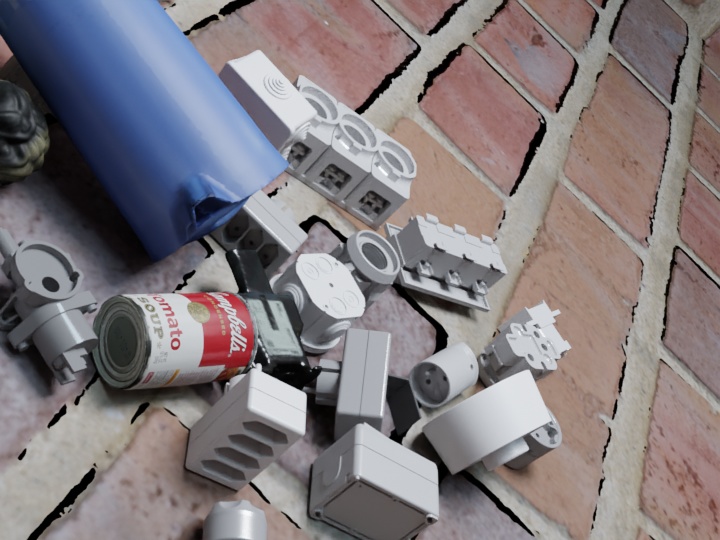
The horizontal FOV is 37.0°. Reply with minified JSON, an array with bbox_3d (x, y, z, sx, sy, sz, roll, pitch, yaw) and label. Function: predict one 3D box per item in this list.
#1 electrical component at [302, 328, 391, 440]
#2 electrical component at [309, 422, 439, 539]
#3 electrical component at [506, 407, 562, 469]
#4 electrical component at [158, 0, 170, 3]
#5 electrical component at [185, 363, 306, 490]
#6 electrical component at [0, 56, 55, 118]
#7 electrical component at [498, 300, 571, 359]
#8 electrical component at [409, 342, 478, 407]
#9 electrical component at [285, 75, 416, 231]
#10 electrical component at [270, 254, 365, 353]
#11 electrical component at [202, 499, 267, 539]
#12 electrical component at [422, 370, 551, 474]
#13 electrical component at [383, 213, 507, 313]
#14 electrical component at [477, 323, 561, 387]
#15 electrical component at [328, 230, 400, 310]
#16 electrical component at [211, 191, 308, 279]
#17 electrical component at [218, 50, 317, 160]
[{"bbox_3d":[-0.016,0.093,0.884,0.076,0.047,0.083,6,52,1],"label":"electrical component"},{"bbox_3d":[0.017,0.169,0.829,0.096,0.062,0.061,31,35,-22],"label":"electrical component"},{"bbox_3d":[0.154,0.155,1.016,0.055,0.047,0.055,30,36,-24],"label":"electrical component"},{"bbox_3d":[-0.205,-0.295,1.104,0.062,0.048,0.048,5,50,-55],"label":"electrical component"},{"bbox_3d":[-0.081,0.101,0.772,0.047,0.083,0.075,30,36,-25],"label":"electrical component"},{"bbox_3d":[-0.263,-0.147,0.874,0.062,0.048,0.048,41,32,-21],"label":"electrical component"},{"bbox_3d":[0.190,0.073,1.153,0.081,0.042,0.063,-14,67,-54],"label":"electrical component"},{"bbox_3d":[0.084,0.096,1.004,0.043,0.043,0.081,53,33,11],"label":"electrical component"},{"bbox_3d":[-0.019,-0.123,1.110,0.150,0.062,0.089,33,35,-21],"label":"electrical component"},{"bbox_3d":[-0.040,0.027,0.930,0.080,0.051,0.080,30,36,-24],"label":"electrical component"},{"bbox_3d":[-0.083,0.187,0.711,0.043,0.043,0.062,27,38,-28],"label":"electrical component"},{"bbox_3d":[0.115,0.139,0.937,0.108,0.108,0.060,-11,68,-53],"label":"electrical component"},{"bbox_3d":[0.088,-0.010,1.106,0.121,0.063,0.078,18,42,-37],"label":"electrical component"},{"bbox_3d":[0.154,0.092,1.076,0.078,0.057,0.058,8,49,-45],"label":"electrical component"},{"bbox_3d":[0.000,0.000,1.000,0.078,0.057,0.058,4,51,-47],"label":"electrical component"},{"bbox_3d":[-0.082,-0.039,0.958,0.066,0.047,0.076,44,32,-4],"label":"electrical component"},{"bbox_3d":[-0.099,-0.145,1.010,0.099,0.100,0.048,47,45,1],"label":"electrical component"}]
